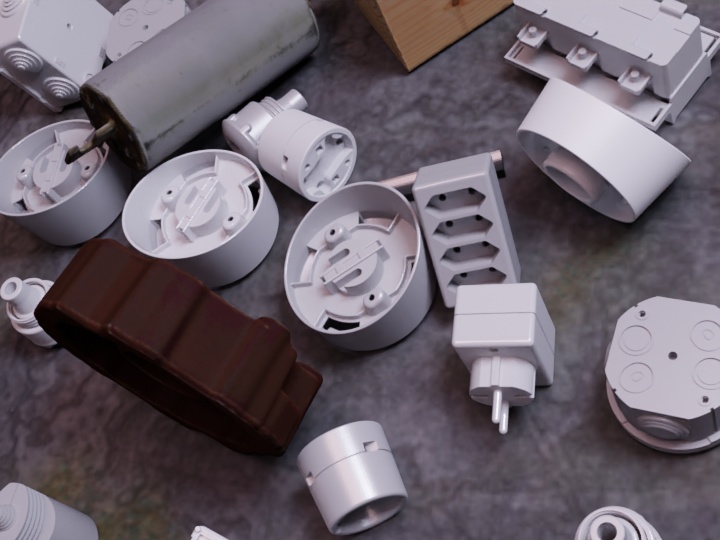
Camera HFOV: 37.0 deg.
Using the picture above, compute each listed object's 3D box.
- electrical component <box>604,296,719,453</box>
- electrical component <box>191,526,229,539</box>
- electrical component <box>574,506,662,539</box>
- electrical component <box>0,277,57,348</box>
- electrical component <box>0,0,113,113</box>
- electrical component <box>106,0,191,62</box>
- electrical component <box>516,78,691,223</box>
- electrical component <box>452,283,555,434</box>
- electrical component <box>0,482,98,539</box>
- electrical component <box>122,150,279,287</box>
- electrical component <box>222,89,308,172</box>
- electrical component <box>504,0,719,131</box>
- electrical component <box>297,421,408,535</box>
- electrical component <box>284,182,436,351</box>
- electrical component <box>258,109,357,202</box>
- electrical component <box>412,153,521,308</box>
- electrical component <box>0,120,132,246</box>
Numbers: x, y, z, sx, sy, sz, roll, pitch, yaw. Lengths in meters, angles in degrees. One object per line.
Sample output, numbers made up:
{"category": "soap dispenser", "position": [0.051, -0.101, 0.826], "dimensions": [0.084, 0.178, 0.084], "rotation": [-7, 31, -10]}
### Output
{"category": "electrical component", "position": [0.176, 0.057, 0.599], "dimensions": [0.080, 0.051, 0.080], "rotation": [-9, 60, 17]}
{"category": "electrical component", "position": [-0.061, 0.198, 0.614], "dimensions": [0.096, 0.061, 0.061], "rotation": [23, 73, 21]}
{"category": "electrical component", "position": [0.133, 0.144, 0.562], "dimensions": [0.048, 0.062, 0.048], "rotation": [-9, 61, 17]}
{"category": "electrical component", "position": [-0.231, 0.026, 0.766], "dimensions": [0.043, 0.062, 0.043], "rotation": [-9, 60, 17]}
{"category": "electrical component", "position": [-0.251, -0.190, 0.869], "dimensions": [0.048, 0.100, 0.099], "rotation": [-11, 59, 31]}
{"category": "electrical component", "position": [-0.158, -0.176, 0.852], "dimensions": [0.080, 0.051, 0.080], "rotation": [-9, 60, 17]}
{"category": "electrical component", "position": [0.147, -0.076, 0.657], "dimensions": [0.099, 0.099, 0.064], "rotation": [37, 87, 32]}
{"category": "electrical component", "position": [0.084, 0.056, 0.627], "dimensions": [0.047, 0.065, 0.076], "rotation": [-2, 63, 20]}
{"category": "electrical component", "position": [-0.204, 0.162, 0.672], "dimensions": [0.043, 0.081, 0.043], "rotation": [-9, 61, 17]}
{"category": "electrical component", "position": [-0.109, -0.038, 0.752], "dimensions": [0.099, 0.064, 0.099], "rotation": [-9, 61, 16]}
{"category": "electrical component", "position": [-0.066, -0.106, 0.784], "dimensions": [0.062, 0.048, 0.048], "rotation": [-43, 57, -12]}
{"category": "electrical component", "position": [0.164, -0.153, 0.708], "dimensions": [0.121, 0.063, 0.078], "rotation": [33, 79, 32]}
{"category": "electrical component", "position": [-0.003, 0.123, 0.632], "dimensions": [0.055, 0.055, 0.047], "rotation": [-29, 61, 5]}
{"category": "electrical component", "position": [0.000, 0.000, 0.689], "dimensions": [0.099, 0.064, 0.099], "rotation": [-9, 61, 17]}
{"category": "electrical component", "position": [-0.038, -0.082, 0.755], "dimensions": [0.047, 0.055, 0.055], "rotation": [30, 77, 35]}
{"category": "electrical component", "position": [0.070, -0.032, 0.680], "dimensions": [0.047, 0.083, 0.075], "rotation": [-12, 22, 15]}
{"category": "electrical component", "position": [-0.226, -0.069, 0.813], "dimensions": [0.099, 0.064, 0.099], "rotation": [-9, 61, 17]}
